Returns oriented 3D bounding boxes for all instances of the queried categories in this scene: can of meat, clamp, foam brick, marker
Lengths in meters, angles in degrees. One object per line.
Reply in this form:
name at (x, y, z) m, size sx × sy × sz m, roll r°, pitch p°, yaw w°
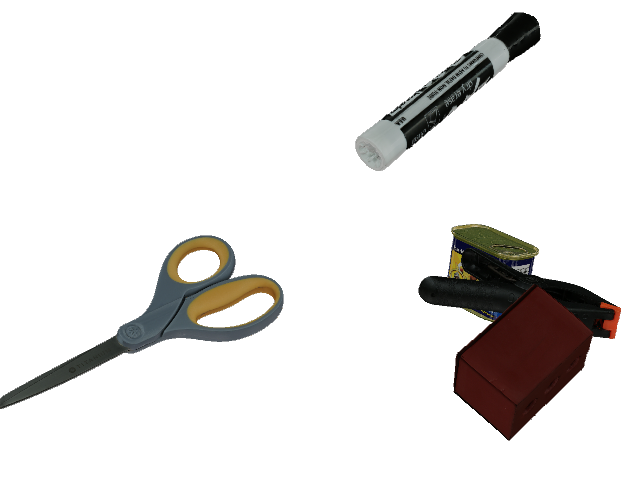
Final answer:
can of meat at (0.188, 0.037, 1.191) m, size 0.057 × 0.084 × 0.102 m, roll -8°, pitch 23°, yaw -36°
clamp at (0.183, 0.046, 0.960) m, size 0.171 × 0.039 × 0.120 m, roll 16°, pitch 27°, yaw 15°
foam brick at (0.131, 0.079, 0.694) m, size 0.051 × 0.078 × 0.053 m, roll 40°, pitch -24°, yaw 28°
marker at (0.063, -0.073, 0.504) m, size 0.121 × 0.020 × 0.020 m, roll -40°, pitch 20°, yaw -26°

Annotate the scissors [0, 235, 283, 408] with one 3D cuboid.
scissors at (-0.124, 0.048, 0.711) m, size 0.201 × 0.096 × 0.016 m, roll -13°, pitch -38°, yaw -21°
